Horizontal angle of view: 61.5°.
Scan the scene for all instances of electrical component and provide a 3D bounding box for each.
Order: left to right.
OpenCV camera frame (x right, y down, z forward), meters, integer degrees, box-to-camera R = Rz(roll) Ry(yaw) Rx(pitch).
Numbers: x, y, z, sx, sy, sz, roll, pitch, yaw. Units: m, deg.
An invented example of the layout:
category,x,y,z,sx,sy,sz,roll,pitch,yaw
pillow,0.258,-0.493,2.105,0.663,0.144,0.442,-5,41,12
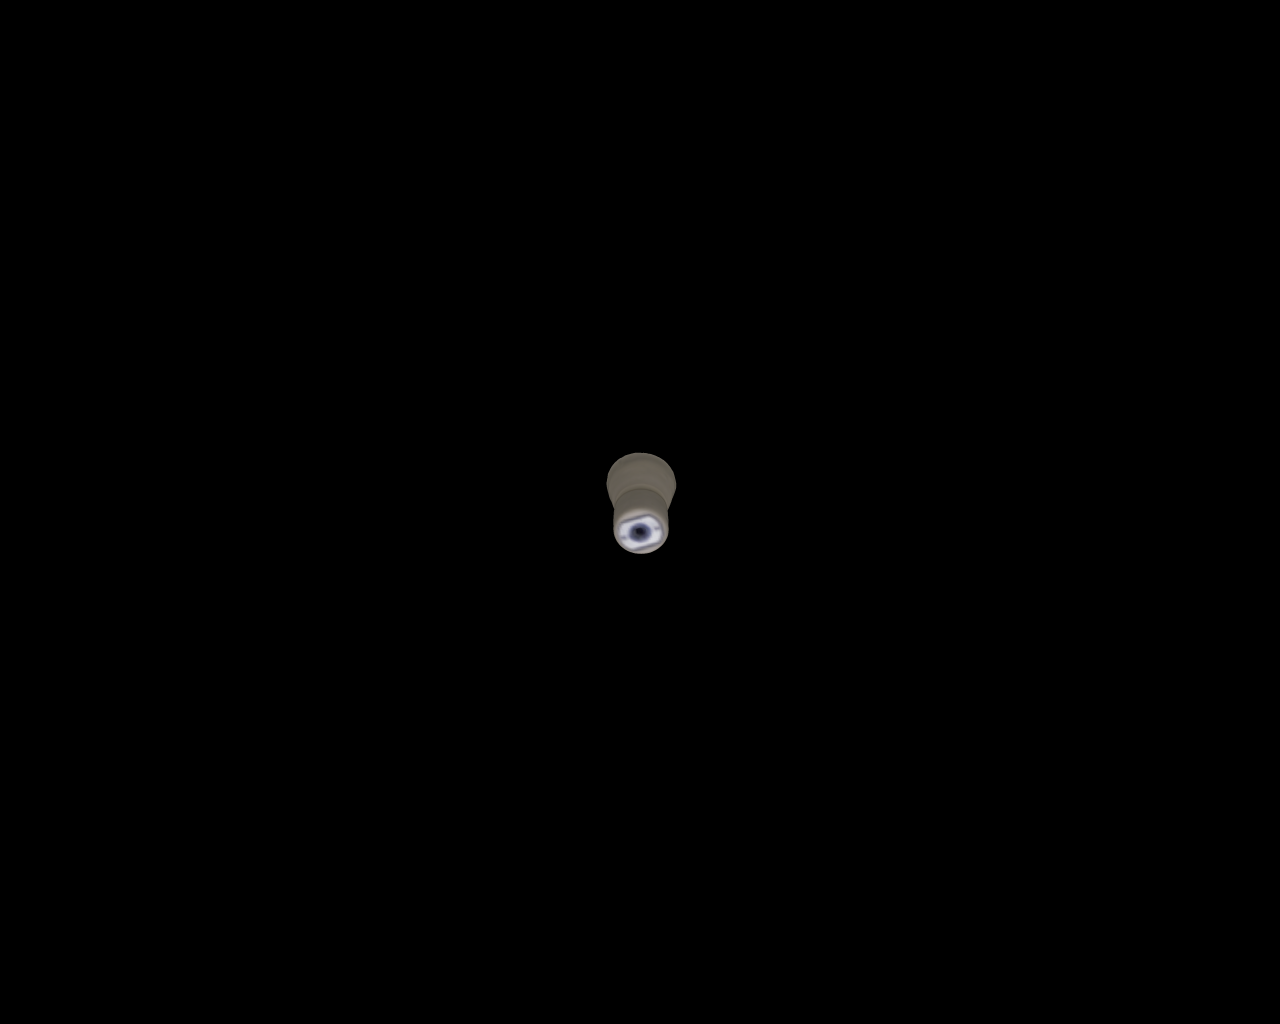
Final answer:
category,x,y,z,sx,sy,sz,roll,pitch,yaw
electrical component,0.001,-0.003,0.650,0.044,0.044,0.065,0,30,0
